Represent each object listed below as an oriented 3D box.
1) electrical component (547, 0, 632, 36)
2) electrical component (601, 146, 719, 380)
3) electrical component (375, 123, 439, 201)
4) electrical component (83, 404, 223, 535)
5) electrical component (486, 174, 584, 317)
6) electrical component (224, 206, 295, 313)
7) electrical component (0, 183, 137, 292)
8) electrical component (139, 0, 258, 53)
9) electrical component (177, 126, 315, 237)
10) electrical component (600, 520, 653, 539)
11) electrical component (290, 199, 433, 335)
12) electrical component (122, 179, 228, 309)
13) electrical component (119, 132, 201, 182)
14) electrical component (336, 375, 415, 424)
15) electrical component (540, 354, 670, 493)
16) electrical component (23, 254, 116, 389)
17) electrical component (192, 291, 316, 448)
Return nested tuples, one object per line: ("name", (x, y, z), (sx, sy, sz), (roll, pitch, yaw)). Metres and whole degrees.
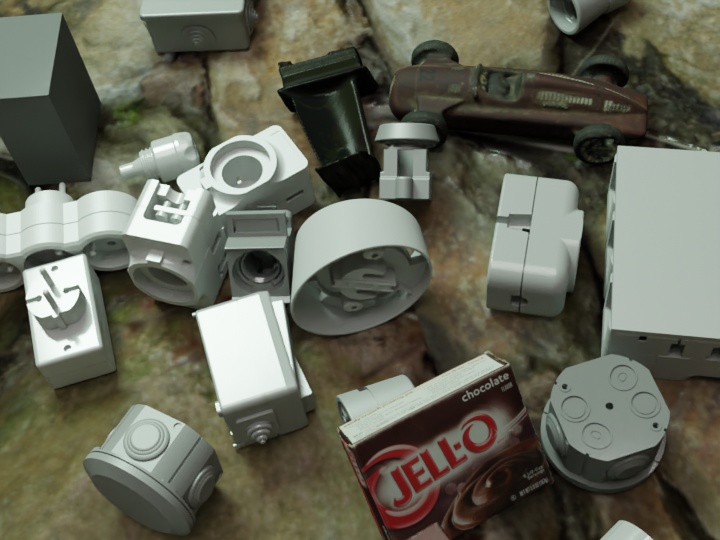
("electrical component", (0.196, -0.228, 0.898), (0.065, 0.044, 0.044), (-27, 59, -16))
("electrical component", (0.217, -0.005, 0.743), (0.089, 0.061, 0.150), (5, 59, 9))
("electrical component", (0.035, -0.080, 0.805), (0.048, 0.066, 0.055), (1, 92, 6))
("electrical component", (-0.131, 0.128, 0.685), (0.080, 0.080, 0.051), (23, 58, 18))
("electrical component", (0.126, -0.017, 0.765), (0.059, 0.053, 0.095), (8, 59, 10))
("electrical component", (-0.069, -0.011, 0.769), (0.042, 0.081, 0.063), (-1, 30, 3))
("electrical component", (-0.233, -0.035, 0.811), (0.138, 0.052, 0.073), (-11, 58, 0))
("electrical component", (-0.137, -0.235, 0.928), (0.100, 0.048, 0.099), (-1, 58, 5))
("electrical component", (-0.086, -0.063, 0.812), (0.089, 0.055, 0.050), (-30, 60, -13))
("electrical component", (0.143, 0.192, 0.638), (0.081, 0.043, 0.043), (-39, 63, -18))
("electrical component", (0.000, 0.000, 0.741), (0.099, 0.099, 0.064), (-7, 51, 1))
("electrical component", (-0.130, -0.013, 0.765), (0.050, 0.089, 0.055), (11, 60, 12))
("electrical component", (-0.158, -0.085, 0.846), (0.061, 0.035, 0.035), (-17, 58, -2))
("electrical component", (0.016, 0.100, 0.703), (0.047, 0.055, 0.055), (-20, 58, -11))
("electrical component", (0.158, 0.098, 0.691), (0.080, 0.051, 0.080), (-3, 58, 4))
("electrical component", (-0.211, 0.026, 0.757), (0.047, 0.075, 0.083), (-16, 58, -5))
("electrical component", (-0.068, 0.071, 0.723), (0.061, 0.061, 0.096), (-17, 58, -5))
